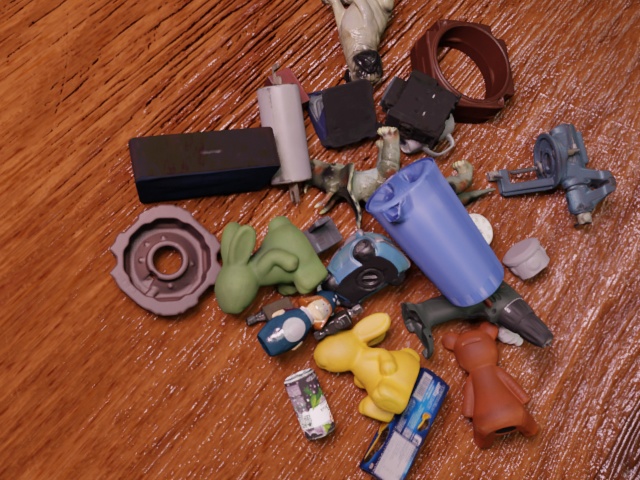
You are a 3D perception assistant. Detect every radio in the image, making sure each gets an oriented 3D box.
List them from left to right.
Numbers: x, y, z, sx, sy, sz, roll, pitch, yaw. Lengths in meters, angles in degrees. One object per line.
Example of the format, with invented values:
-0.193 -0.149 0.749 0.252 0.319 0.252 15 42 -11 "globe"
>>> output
-0.192 -0.122 0.889 0.230 0.131 0.073 -8 79 -20 "radio"

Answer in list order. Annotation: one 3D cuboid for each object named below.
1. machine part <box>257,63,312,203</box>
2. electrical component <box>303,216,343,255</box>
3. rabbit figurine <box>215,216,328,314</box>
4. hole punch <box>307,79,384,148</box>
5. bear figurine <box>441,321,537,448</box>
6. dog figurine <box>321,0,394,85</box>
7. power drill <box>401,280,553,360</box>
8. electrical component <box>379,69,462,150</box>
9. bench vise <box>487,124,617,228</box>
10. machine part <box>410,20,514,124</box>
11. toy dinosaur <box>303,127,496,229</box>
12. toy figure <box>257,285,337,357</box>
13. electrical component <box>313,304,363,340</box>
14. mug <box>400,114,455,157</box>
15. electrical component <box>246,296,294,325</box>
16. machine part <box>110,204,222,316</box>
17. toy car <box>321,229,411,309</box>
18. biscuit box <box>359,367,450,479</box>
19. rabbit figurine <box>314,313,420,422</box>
-0.063 -0.185 0.949 0.079 0.079 0.243 -12 99 -21 "machine part"
-0.002 -0.003 0.931 0.075 0.119 0.047 -29 87 -25 "electrical component"
-0.096 0.044 0.861 0.170 0.121 0.159 -32 108 -26 "rabbit figurine"
0.040 -0.243 1.032 0.142 0.092 0.115 -21 114 -25 "hole punch"
0.305 0.260 0.986 0.120 0.131 0.196 -22 49 11 "bear figurine"
0.103 -0.413 1.093 0.172 0.121 0.190 -24 105 -29 "dog figurine"
0.265 0.134 0.963 0.207 0.085 0.232 -25 48 -7 "power drill"
0.183 -0.251 1.016 0.134 0.058 0.115 27 74 4 "electrical component"
0.477 -0.128 1.129 0.241 0.129 0.223 -8 89 0 "bench vise"
0.302 -0.356 1.139 0.201 0.087 0.201 -1 77 -20 "machine part"
0.169 -0.083 1.015 0.405 0.131 0.192 18 84 -18 "toy dinosaur"
-0.028 0.130 0.870 0.154 0.058 0.064 -32 125 -24 "toy figure"
0.032 0.139 0.916 0.094 0.063 0.021 -28 90 0 "electrical component"
0.210 -0.211 1.079 0.107 0.081 0.109 -35 89 -14 "mug"
-0.065 0.145 0.916 0.102 0.045 0.078 -27 58 -25 "electrical component"
-0.248 0.035 0.873 0.179 0.056 0.179 4 77 -18 "machine part"
0.072 0.042 0.949 0.109 0.161 0.103 37 27 -29 "toy car"
0.147 0.320 0.931 0.059 0.063 0.202 36 68 -6 "biscuit box"
0.079 0.203 0.914 0.173 0.121 0.162 22 67 8 "rabbit figurine"
